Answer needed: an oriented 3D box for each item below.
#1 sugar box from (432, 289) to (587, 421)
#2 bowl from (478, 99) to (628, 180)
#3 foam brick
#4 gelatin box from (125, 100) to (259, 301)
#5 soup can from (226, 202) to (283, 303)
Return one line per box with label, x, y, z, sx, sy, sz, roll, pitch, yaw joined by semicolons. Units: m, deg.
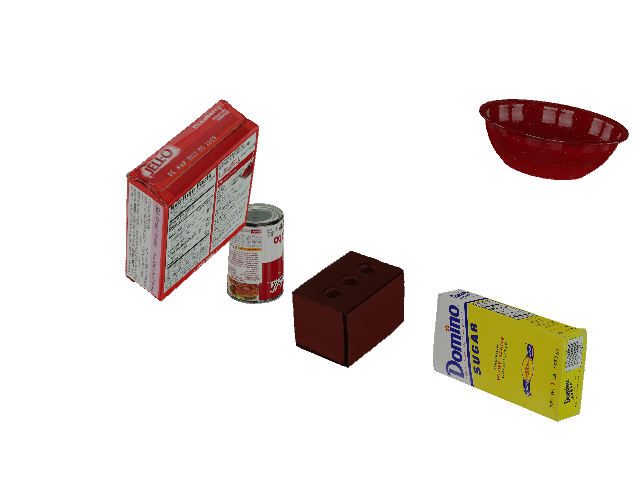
sugar box;0.197;0.118;1.134;0.048;0.093;0.177;-9;17;-42
bowl;0.249;-0.107;1.165;0.162;0.055;0.162;6;23;-3
foam brick;0.023;0.052;0.824;0.053;0.051;0.078;19;36;33
gelatin box;-0.069;-0.021;0.564;0.030;0.089;0.073;35;55;16
soup can;-0.077;0.014;1.259;0.068;0.102;0.068;1;23;-1
